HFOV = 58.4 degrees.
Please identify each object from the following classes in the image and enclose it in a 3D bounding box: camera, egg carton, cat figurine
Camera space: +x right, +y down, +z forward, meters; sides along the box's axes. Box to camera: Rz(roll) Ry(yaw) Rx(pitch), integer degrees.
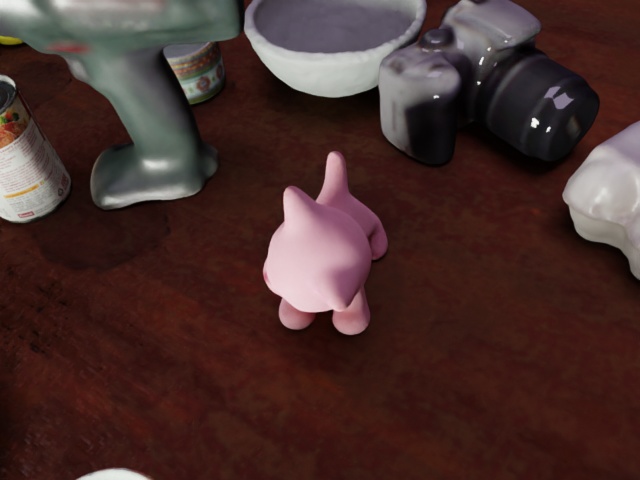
[{"bbox_3d":[0.138,-0.122,0.456,0.143,0.101,0.136,-30,53,-17],"label":"camera"},{"bbox_3d":[0.249,-0.038,0.393,0.150,0.069,0.107,-30,53,-17],"label":"egg carton"},{"bbox_3d":[0.003,0.001,0.359,0.067,0.118,0.128,5,51,11],"label":"cat figurine"}]

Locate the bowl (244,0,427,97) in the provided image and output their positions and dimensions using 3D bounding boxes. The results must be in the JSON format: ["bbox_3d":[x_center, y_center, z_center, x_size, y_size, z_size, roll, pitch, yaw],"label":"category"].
[{"bbox_3d":[0.016,-0.187,0.541,0.167,0.075,0.167,-3,50,4],"label":"bowl"}]

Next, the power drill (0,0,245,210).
[{"bbox_3d":[-0.161,-0.122,0.421,0.229,0.209,0.075,-11,50,-2],"label":"power drill"}]
